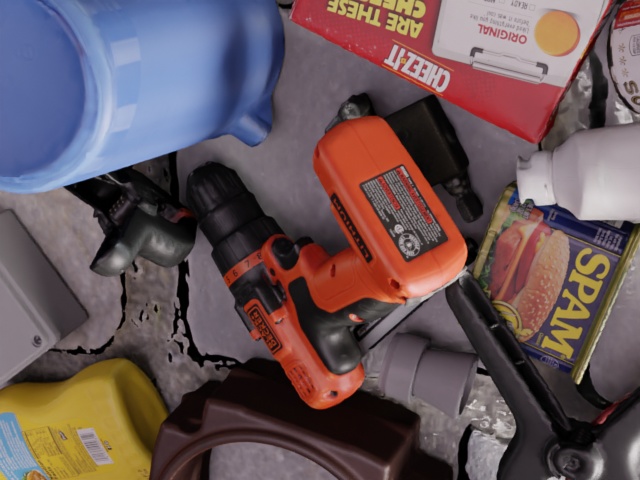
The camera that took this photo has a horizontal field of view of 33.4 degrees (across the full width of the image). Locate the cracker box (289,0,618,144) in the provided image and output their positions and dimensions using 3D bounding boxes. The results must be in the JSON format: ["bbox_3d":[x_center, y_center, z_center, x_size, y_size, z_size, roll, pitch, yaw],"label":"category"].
[{"bbox_3d":[0.100,-0.187,0.585,0.164,0.072,0.214,29,116,12],"label":"cracker box"}]

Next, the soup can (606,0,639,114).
[{"bbox_3d":[0.209,-0.102,0.550,0.102,0.068,0.068,-2,108,50],"label":"soup can"}]

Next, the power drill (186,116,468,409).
[{"bbox_3d":[-0.004,0.001,0.655,0.184,0.057,0.188,56,147,7],"label":"power drill"}]

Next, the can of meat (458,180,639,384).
[{"bbox_3d":[0.138,0.022,0.646,0.084,0.057,0.102,24,114,16],"label":"can of meat"}]

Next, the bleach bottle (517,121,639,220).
[{"bbox_3d":[0.230,-0.040,0.558,0.251,0.102,0.068,-3,95,19],"label":"bleach bottle"}]

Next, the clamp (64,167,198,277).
[{"bbox_3d":[-0.132,-0.027,0.677,0.039,0.171,0.120,-35,81,9],"label":"clamp"}]

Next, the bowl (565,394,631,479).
[{"bbox_3d":[0.234,0.149,0.648,0.162,0.055,0.162,7,109,20],"label":"bowl"}]

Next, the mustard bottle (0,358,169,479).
[{"bbox_3d":[-0.209,0.153,0.823,0.192,0.058,0.096,-15,113,25],"label":"mustard bottle"}]

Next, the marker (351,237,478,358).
[{"bbox_3d":[0.059,0.039,0.703,0.020,0.020,0.121,47,117,2],"label":"marker"}]

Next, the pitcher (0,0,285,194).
[{"bbox_3d":[-0.123,-0.110,0.602,0.149,0.242,0.145,7,106,13],"label":"pitcher"}]

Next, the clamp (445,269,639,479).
[{"bbox_3d":[0.158,0.118,0.613,0.165,0.036,0.210,1,107,29],"label":"clamp"}]
